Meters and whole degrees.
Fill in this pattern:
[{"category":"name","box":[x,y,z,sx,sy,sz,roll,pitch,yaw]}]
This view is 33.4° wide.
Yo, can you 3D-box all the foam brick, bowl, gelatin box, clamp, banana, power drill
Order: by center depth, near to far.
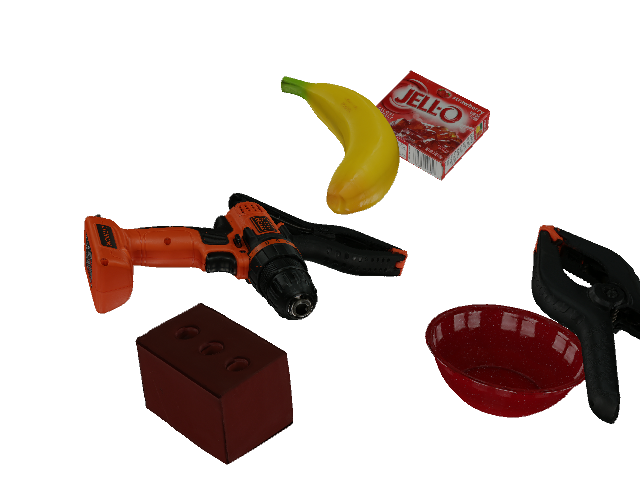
[{"category":"foam brick","box":[-0.061,0.082,0.618,0.078,0.051,0.052,25,40,37]},{"category":"banana","box":[0.021,-0.066,0.743,0.069,0.037,0.198,-6,30,-10]},{"category":"clamp","box":[0.213,0.051,0.751,0.120,0.039,0.171,-3,45,-19]},{"category":"power drill","box":[-0.109,0.022,0.943,0.187,0.057,0.185,-2,24,-20]},{"category":"gelatin box","box":[0.094,-0.105,0.954,0.089,0.073,0.030,33,-25,24]},{"category":"bowl","box":[0.180,0.125,1.046,0.162,0.055,0.162,5,26,-2]},{"category":"clamp","box":[-0.005,0.006,1.177,0.210,0.036,0.164,16,19,-6]}]
